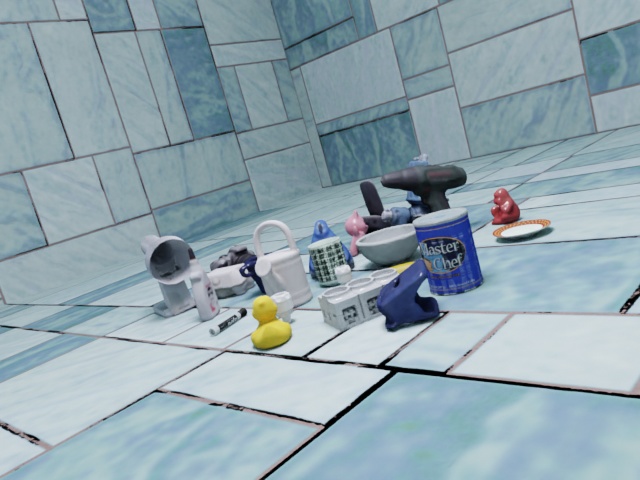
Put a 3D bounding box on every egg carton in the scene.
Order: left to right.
[{"bbox_3d":[-0.254,0.115,1.557,0.150,0.069,0.107,-12,10,22],"label":"egg carton"}]

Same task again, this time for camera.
[{"bbox_3d":[-0.235,0.072,1.679,0.143,0.101,0.136,-21,11,-31],"label":"camera"}]

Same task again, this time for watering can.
[{"bbox_3d":[-0.089,0.052,1.266,0.101,0.194,0.173,-16,10,-3],"label":"watering can"}]

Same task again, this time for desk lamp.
[{"bbox_3d":[-0.402,0.089,1.504,0.118,0.214,0.202,-21,11,-30],"label":"desk lamp"}]

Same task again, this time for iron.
[{"bbox_3d":[0.014,0.005,1.530,0.118,0.141,0.258,-16,9,1],"label":"iron"}]

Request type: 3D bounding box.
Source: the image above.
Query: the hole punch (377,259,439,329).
[{"bbox_3d":[0.144,0.090,0.975,0.101,0.091,0.109,-14,10,8],"label":"hole punch"}]

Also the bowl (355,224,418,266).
[{"bbox_3d":[0.174,0.018,1.395,0.167,0.075,0.167,-15,9,3],"label":"bowl"}]

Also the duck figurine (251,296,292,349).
[{"bbox_3d":[-0.098,0.147,1.057,0.077,0.086,0.104,-17,9,-5],"label":"duck figurine"}]

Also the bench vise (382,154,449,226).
[{"bbox_3d":[0.269,-0.118,1.589,0.208,0.220,0.121,-22,11,-34],"label":"bench vise"}]

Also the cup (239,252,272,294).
[{"bbox_3d":[-0.144,0.090,1.439,0.118,0.095,0.091,-24,13,-41],"label":"cup"}]

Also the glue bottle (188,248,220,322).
[{"bbox_3d":[-0.284,0.102,1.361,0.037,0.173,0.078,-15,10,6],"label":"glue bottle"}]

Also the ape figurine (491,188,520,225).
[{"bbox_3d":[0.472,-0.089,1.476,0.076,0.092,0.078,-14,10,12],"label":"ape figurine"}]

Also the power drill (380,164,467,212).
[{"bbox_3d":[0.282,-0.097,1.482,0.230,0.208,0.075,-18,10,-15],"label":"power drill"}]

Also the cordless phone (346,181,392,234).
[{"bbox_3d":[0.138,-0.084,1.716,0.147,0.185,0.094,-7,13,43],"label":"cordless phone"}]

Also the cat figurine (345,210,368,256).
[{"bbox_3d":[0.105,-0.025,1.629,0.067,0.118,0.128,-14,10,8],"label":"cat figurine"}]
